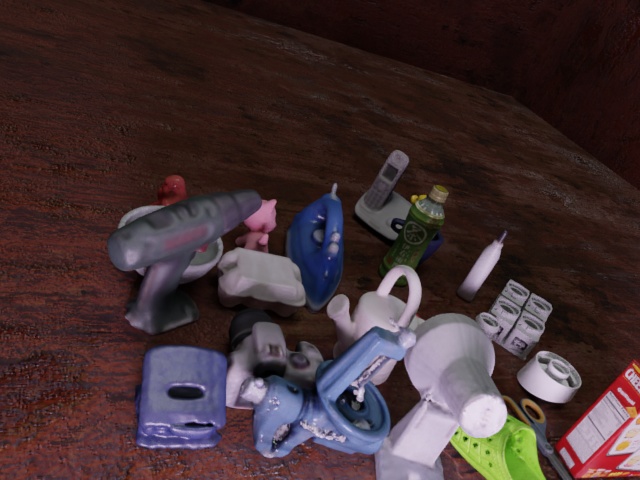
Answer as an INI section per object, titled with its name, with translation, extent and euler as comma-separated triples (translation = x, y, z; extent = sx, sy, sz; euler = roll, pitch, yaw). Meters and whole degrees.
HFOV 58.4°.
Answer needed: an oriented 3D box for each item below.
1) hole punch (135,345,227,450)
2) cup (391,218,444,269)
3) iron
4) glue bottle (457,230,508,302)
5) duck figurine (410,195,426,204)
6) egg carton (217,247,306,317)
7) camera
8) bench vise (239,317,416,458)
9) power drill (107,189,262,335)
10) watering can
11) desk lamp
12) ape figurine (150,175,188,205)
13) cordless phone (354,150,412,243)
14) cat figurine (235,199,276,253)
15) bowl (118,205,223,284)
[hole punch]
translation = -0.165, 0.190, 0.695
extent = 0.109, 0.091, 0.101
euler = 9, 33, -25
[cup]
translation = 0.196, 0.010, 1.244
extent = 0.117, 0.095, 0.092
euler = 26, 30, 2
[iron]
translation = 0.010, 0.004, 1.070
extent = 0.119, 0.141, 0.258
euler = 17, 31, -14
[glue bottle]
translation = 0.352, 0.049, 1.219
extent = 0.037, 0.173, 0.078
euler = 32, 30, 13
[duck figurine]
translation = 0.249, -0.068, 1.417
extent = 0.078, 0.086, 0.104
euler = 0, 38, -36
[egg carton]
translation = -0.099, 0.071, 0.956
extent = 0.151, 0.069, 0.107
euler = 12, 32, -21
[camera]
translation = -0.071, 0.157, 0.807
extent = 0.143, 0.101, 0.136
euler = 11, 32, -23
[bench vise]
translation = 0.018, 0.189, 0.702
extent = 0.208, 0.219, 0.121
euler = 2, 37, -34
[power drill]
translation = -0.196, 0.027, 0.814
extent = 0.075, 0.208, 0.230
euler = 40, 33, 25
[watering can]
translation = 0.094, 0.125, 0.885
extent = 0.173, 0.194, 0.100
euler = -4, 40, -40
[desk lamp]
translation = 0.160, 0.229, 0.748
extent = 0.118, 0.213, 0.203
euler = 19, 30, -10
[ape figurine]
translation = -0.271, -0.079, 1.045
extent = 0.076, 0.092, 0.078
euler = 21, 30, -6
[cordless phone]
translation = 0.174, -0.100, 1.313
extent = 0.147, 0.185, 0.094
euler = 38, 32, 22
[cat figurine]
translation = -0.111, -0.021, 1.045
extent = 0.067, 0.117, 0.127
euler = 14, 31, -18
[bowl]
translation = -0.246, 0.019, 0.925
extent = 0.168, 0.074, 0.167
euler = 18, 30, -11
